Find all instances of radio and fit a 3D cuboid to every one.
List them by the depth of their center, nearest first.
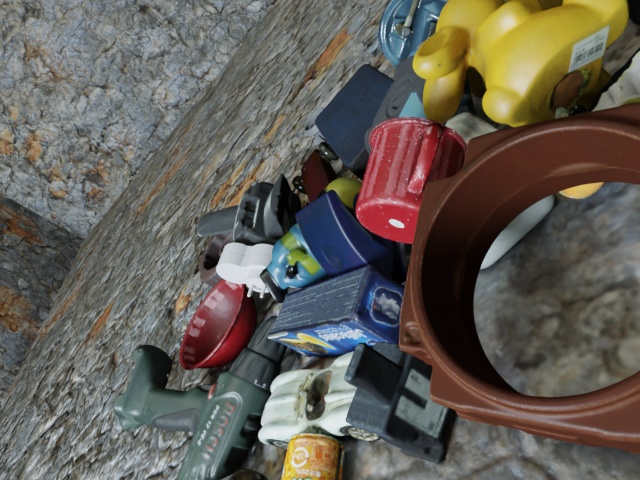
[{"bbox_3d":[0.076,-0.172,0.793,0.131,0.073,0.230,-48,28,13],"label":"radio"}]

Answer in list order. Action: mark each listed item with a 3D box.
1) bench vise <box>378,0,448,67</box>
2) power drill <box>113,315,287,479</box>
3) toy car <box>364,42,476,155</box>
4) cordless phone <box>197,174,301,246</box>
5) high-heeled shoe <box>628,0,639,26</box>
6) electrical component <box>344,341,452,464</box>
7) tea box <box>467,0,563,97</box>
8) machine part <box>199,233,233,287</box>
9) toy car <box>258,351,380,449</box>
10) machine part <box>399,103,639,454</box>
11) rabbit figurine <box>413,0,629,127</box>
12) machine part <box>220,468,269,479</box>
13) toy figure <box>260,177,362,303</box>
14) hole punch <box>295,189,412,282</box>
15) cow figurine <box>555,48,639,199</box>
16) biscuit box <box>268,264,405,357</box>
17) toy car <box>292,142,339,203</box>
[{"bbox_3d":[0.146,-0.337,0.760,0.241,0.129,0.223,-106,13,-59],"label":"bench vise"},{"bbox_3d":[-0.152,0.191,0.688,0.208,0.085,0.232,8,69,26],"label":"power drill"},{"bbox_3d":[0.126,-0.140,0.630,0.161,0.103,0.109,-64,20,20],"label":"toy car"},{"bbox_3d":[-0.125,-0.020,0.857,0.184,0.088,0.147,-13,43,17],"label":"cordless phone"},{"bbox_3d":[0.341,-0.237,0.437,0.145,0.086,0.249,-18,29,18],"label":"high-heeled shoe"},{"bbox_3d":[0.056,0.121,0.426,0.048,0.119,0.075,-9,54,56],"label":"electrical component"},{"bbox_3d":[0.219,-0.235,0.595,0.170,0.098,0.068,-11,48,57],"label":"tea box"},{"bbox_3d":[-0.151,0.010,0.978,0.179,0.056,0.179,-40,29,27],"label":"machine part"},{"bbox_3d":[0.002,0.162,0.538,0.202,0.056,0.073,-28,37,42],"label":"toy car"},{"bbox_3d":[0.158,0.022,0.346,0.201,0.087,0.201,-4,65,45],"label":"machine part"},{"bbox_3d":[0.166,-0.173,0.506,0.162,0.121,0.173,-32,54,3],"label":"rabbit figurine"},{"bbox_3d":[-0.121,0.300,0.559,0.243,0.079,0.079,-37,31,33],"label":"machine part"},{"bbox_3d":[-0.001,-0.001,0.680,0.180,0.089,0.082,-39,33,5],"label":"toy figure"},{"bbox_3d":[0.036,0.000,0.574,0.142,0.092,0.115,154,106,-65],"label":"hole punch"},{"bbox_3d":[0.249,-0.108,0.427,0.167,0.068,0.098,-37,25,25],"label":"cow figurine"},{"bbox_3d":[0.016,0.083,0.572,0.203,0.059,0.063,-27,35,60],"label":"biscuit box"},{"bbox_3d":[0.009,-0.074,0.810,0.089,0.053,0.202,-54,28,23],"label":"toy car"}]
